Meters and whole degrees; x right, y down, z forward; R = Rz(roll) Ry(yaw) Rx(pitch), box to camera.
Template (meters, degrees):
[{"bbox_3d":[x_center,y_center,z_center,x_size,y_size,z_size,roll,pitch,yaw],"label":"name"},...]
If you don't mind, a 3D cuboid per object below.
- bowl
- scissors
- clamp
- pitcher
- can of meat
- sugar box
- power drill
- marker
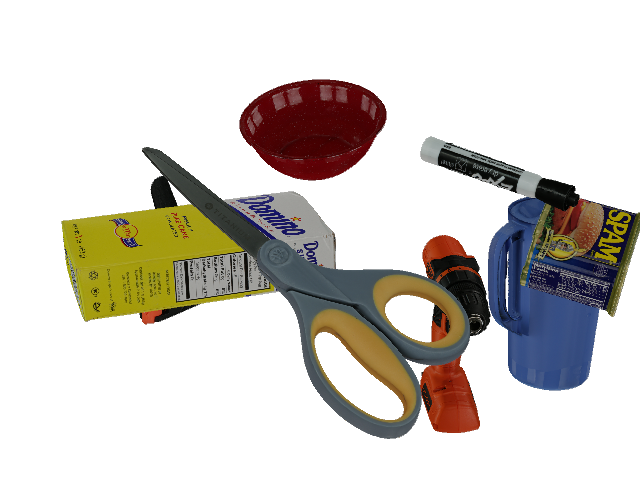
[{"bbox_3d":[-0.007,-0.114,1.179,0.162,0.055,0.162,-3,39,2],"label":"bowl"},{"bbox_3d":[-0.002,0.008,0.545,0.096,0.202,0.016,-25,-25,-24],"label":"scissors"},{"bbox_3d":[-0.136,0.007,1.067,0.165,0.036,0.209,20,39,16],"label":"clamp"},{"bbox_3d":[0.297,0.071,1.396,0.149,0.243,0.144,5,21,14],"label":"pitcher"},{"bbox_3d":[0.228,0.008,0.930,0.084,0.057,0.102,17,45,16],"label":"can of meat"},{"bbox_3d":[-0.086,0.007,0.745,0.176,0.048,0.093,-11,25,-16],"label":"sugar box"},{"bbox_3d":[0.144,0.108,1.138,0.057,0.188,0.184,-1,24,-2],"label":"power drill"},{"bbox_3d":[0.128,-0.048,0.764,0.121,0.020,0.020,23,11,28],"label":"marker"}]
